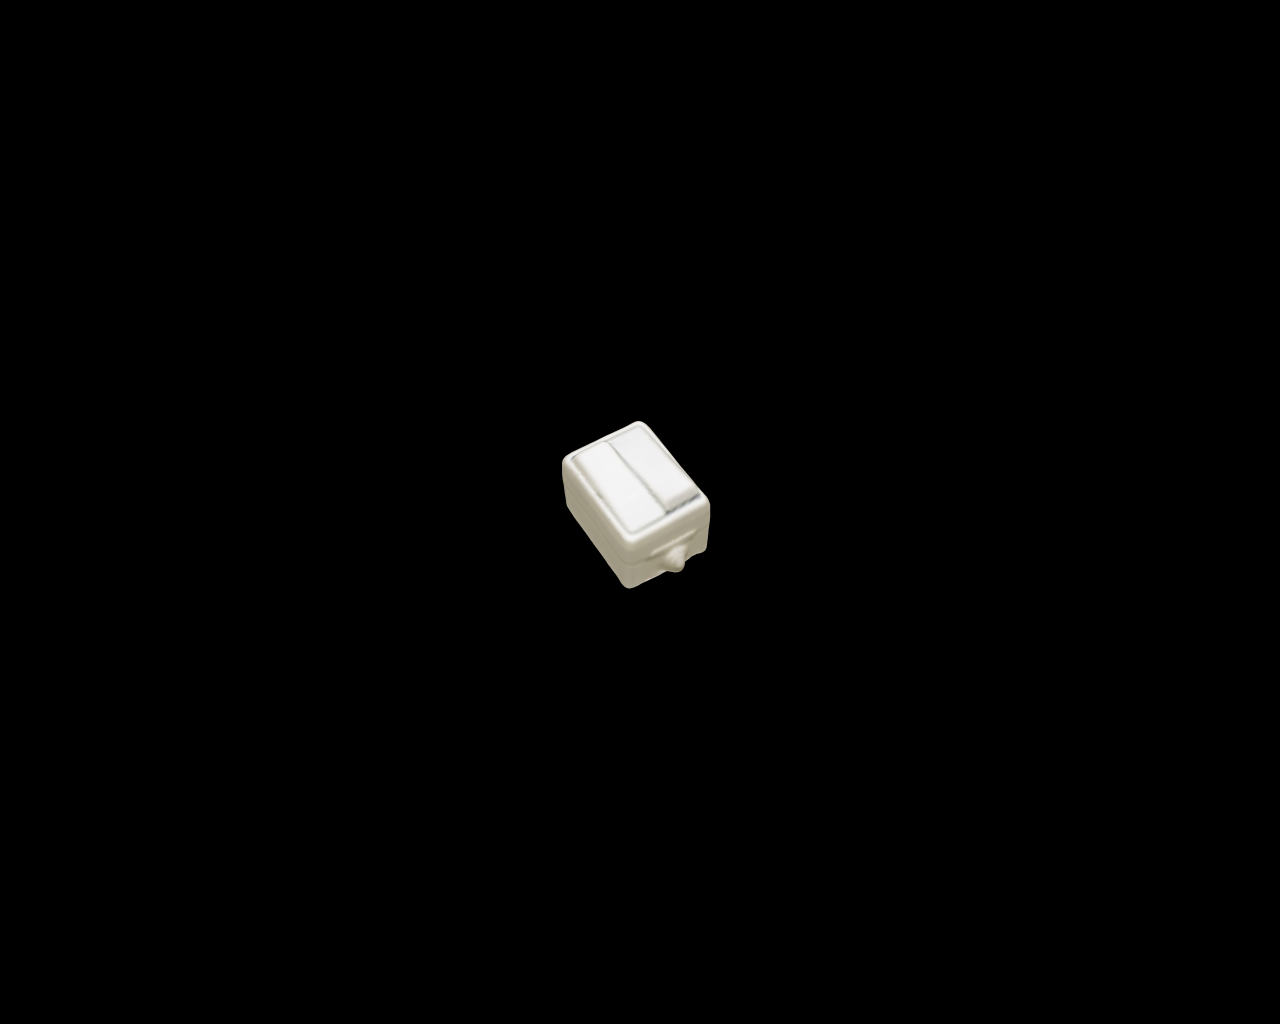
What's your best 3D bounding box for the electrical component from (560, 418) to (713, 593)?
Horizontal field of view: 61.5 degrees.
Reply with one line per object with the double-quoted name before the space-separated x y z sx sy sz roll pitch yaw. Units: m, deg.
"electrical component" 0.001 -0.003 0.650 0.062 0.096 0.061 -27 -32 -18
